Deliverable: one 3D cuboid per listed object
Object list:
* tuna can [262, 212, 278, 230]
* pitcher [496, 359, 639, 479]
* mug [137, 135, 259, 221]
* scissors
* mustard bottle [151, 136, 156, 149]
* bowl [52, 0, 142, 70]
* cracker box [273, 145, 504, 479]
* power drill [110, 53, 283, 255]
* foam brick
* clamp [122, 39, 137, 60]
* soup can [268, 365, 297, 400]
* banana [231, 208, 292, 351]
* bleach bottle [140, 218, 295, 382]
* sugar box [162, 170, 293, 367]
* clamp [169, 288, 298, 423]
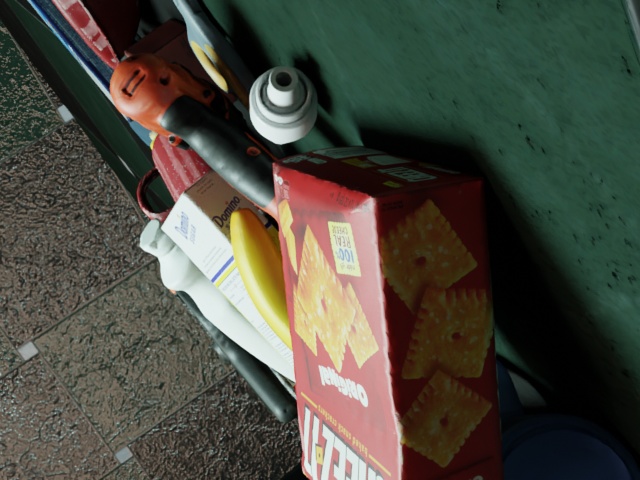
[{"bbox_3d":[-0.011,0.003,0.878,0.086,0.033,0.086,25,140,23],"label":"tuna can"},{"bbox_3d":[0.127,0.170,0.733,0.149,0.145,0.243,38,166,3],"label":"pitcher"},{"bbox_3d":[-0.112,-0.059,0.971,0.081,0.117,0.093,58,178,31],"label":"mug"},{"bbox_3d":[-0.104,-0.176,0.795,0.201,0.016,0.096,54,170,-18],"label":"scissors"},{"bbox_3d":[-0.105,-0.063,1.088,0.096,0.058,0.192,43,175,-30],"label":"mustard bottle"},{"bbox_3d":[-0.210,-0.233,0.962,0.162,0.055,0.162,49,170,11],"label":"bowl"},{"bbox_3d":[0.034,0.061,0.614,0.164,0.072,0.214,-152,55,-67],"label":"cracker box"},{"bbox_3d":[-0.048,-0.053,0.767,0.188,0.057,0.184,38,-173,16],"label":"power drill"},{"bbox_3d":[-0.116,-0.137,0.893,0.078,0.053,0.051,58,168,-29],"label":"foam brick"},{"bbox_3d":[-0.135,-0.144,1.003,0.120,0.039,0.172,43,175,-17],"label":"clamp"},{"bbox_3d":[-0.007,0.122,1.192,0.068,0.102,0.068,50,171,11],"label":"soup can"},{"bbox_3d":[0.001,0.058,0.794,0.198,0.069,0.037,36,-179,2],"label":"banana"},{"bbox_3d":[-0.057,0.058,0.968,0.250,0.102,0.068,32,152,-31],"label":"bleach bottle"},{"bbox_3d":[-0.047,0.029,0.863,0.176,0.048,0.093,49,154,0],"label":"sugar box"},{"bbox_3d":[-0.098,0.122,1.201,0.210,0.036,0.164,50,170,7],"label":"clamp"}]
